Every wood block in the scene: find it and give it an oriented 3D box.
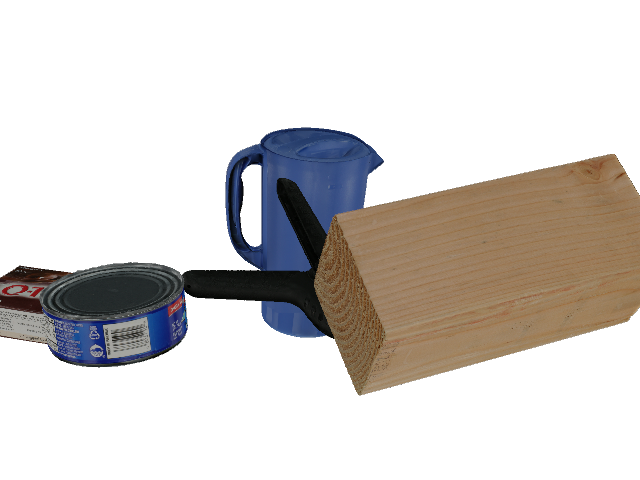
[{"bbox_3d":[0.111,0.021,0.705,0.205,0.091,0.090,-13,-30,-18],"label":"wood block"}]

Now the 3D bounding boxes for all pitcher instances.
[{"bbox_3d":[-0.023,-0.009,1.301,0.149,0.243,0.144,17,25,28],"label":"pitcher"}]

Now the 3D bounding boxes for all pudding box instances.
[{"bbox_3d":[-0.262,0.061,1.008,0.114,0.039,0.090,4,20,19],"label":"pudding box"}]

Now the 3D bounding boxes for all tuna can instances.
[{"bbox_3d":[-0.123,0.044,0.641,0.086,0.034,0.086,-3,19,1],"label":"tuna can"}]

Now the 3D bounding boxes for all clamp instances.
[{"bbox_3d":[-0.007,0.038,0.944,0.210,0.036,0.164,34,53,21],"label":"clamp"}]
